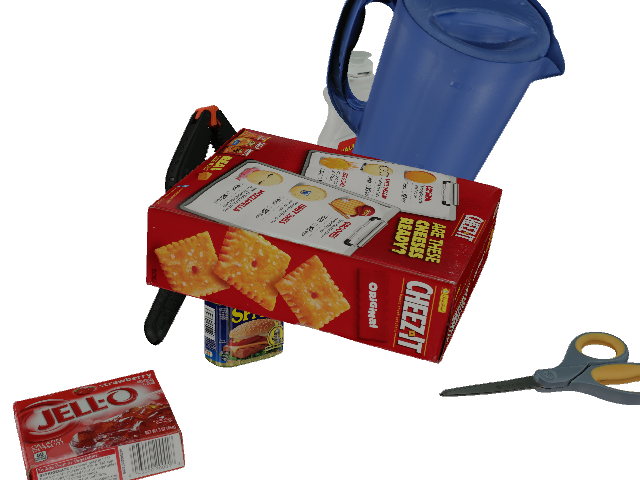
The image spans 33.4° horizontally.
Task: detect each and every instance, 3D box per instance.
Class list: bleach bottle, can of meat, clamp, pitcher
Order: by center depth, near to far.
[{"bbox_3d":[0.089,-0.114,0.940,0.144,0.149,0.243,-11,-37,-29],"label":"pitcher"},{"bbox_3d":[-0.083,-0.015,0.966,0.164,0.210,0.036,-1,1,-34],"label":"clamp"},{"bbox_3d":[0.030,-0.072,1.120,0.102,0.251,0.068,-3,25,-3],"label":"bleach bottle"},{"bbox_3d":[-0.090,0.098,1.273,0.101,0.084,0.058,-9,18,-37],"label":"can of meat"}]

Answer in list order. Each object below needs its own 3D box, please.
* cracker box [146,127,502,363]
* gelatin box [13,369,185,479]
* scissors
[{"bbox_3d":[0.007,-0.003,0.764,0.214,0.072,0.164,15,29,14],"label":"cracker box"},{"bbox_3d":[-0.132,0.114,0.632,0.089,0.030,0.073,-11,26,-18],"label":"gelatin box"},{"bbox_3d":[0.188,0.104,0.883,0.201,0.016,0.096,4,29,-8],"label":"scissors"}]
